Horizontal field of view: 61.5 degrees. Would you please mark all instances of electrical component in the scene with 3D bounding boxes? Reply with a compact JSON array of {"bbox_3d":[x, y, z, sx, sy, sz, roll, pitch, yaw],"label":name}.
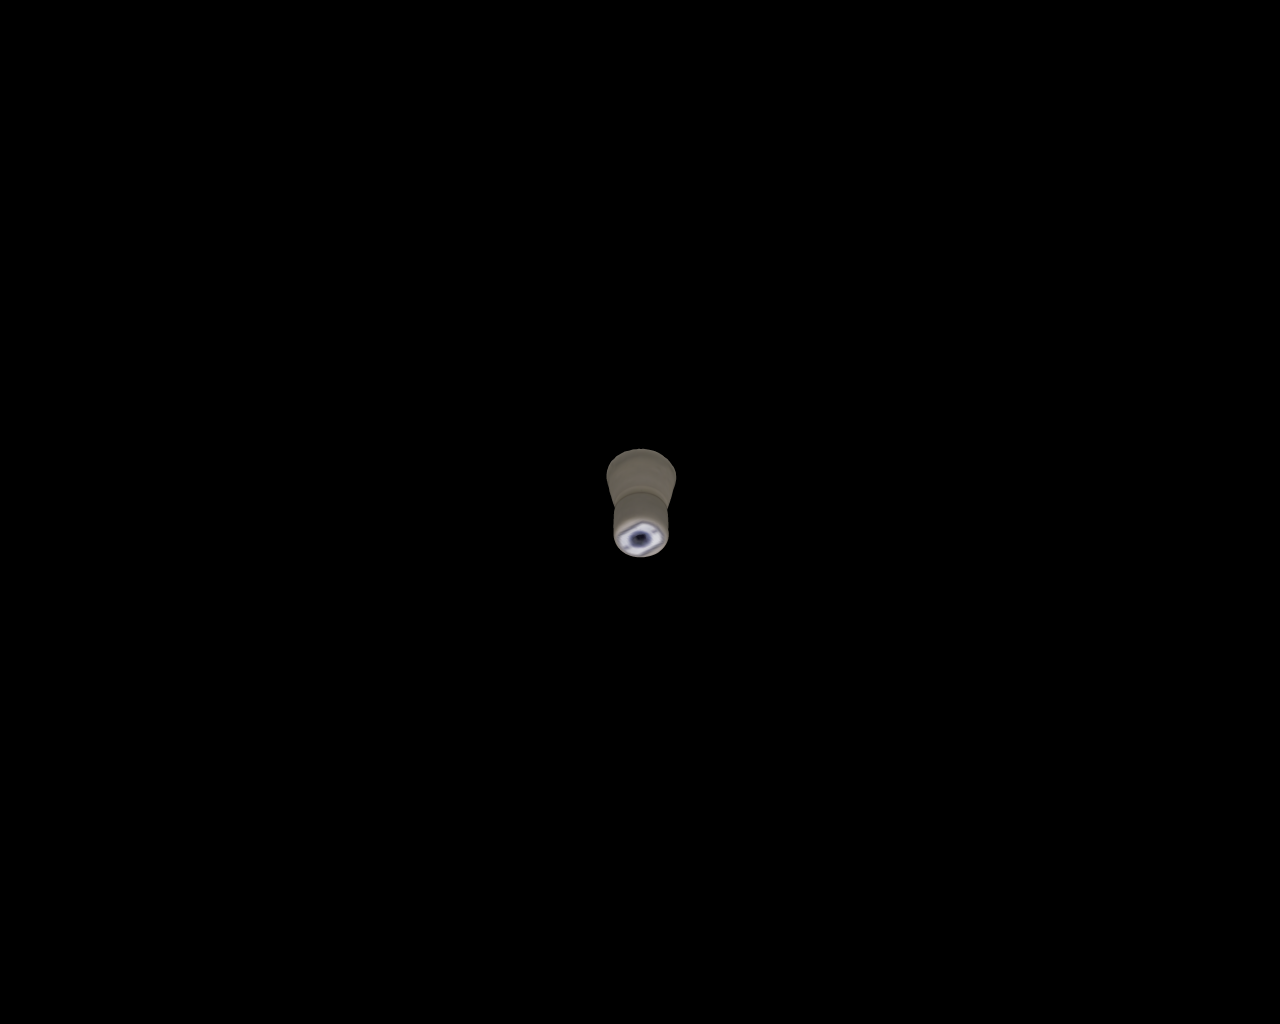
[{"bbox_3d":[0.001,-0.003,0.650,0.044,0.044,0.065,0,39,0],"label":"electrical component"}]
